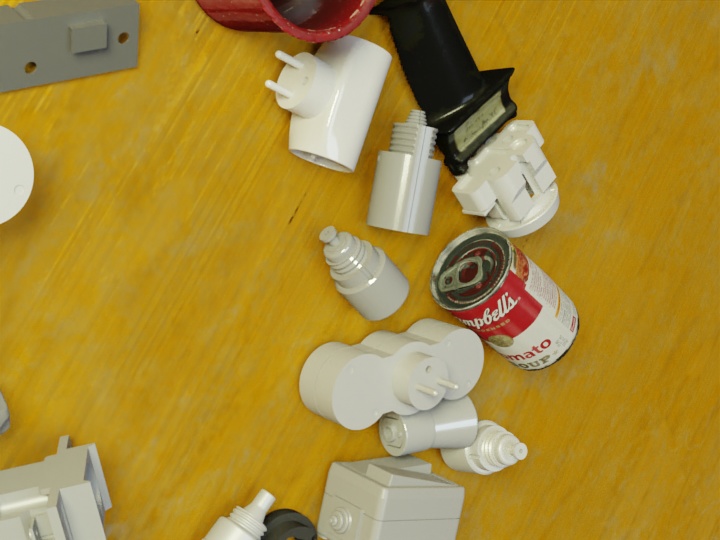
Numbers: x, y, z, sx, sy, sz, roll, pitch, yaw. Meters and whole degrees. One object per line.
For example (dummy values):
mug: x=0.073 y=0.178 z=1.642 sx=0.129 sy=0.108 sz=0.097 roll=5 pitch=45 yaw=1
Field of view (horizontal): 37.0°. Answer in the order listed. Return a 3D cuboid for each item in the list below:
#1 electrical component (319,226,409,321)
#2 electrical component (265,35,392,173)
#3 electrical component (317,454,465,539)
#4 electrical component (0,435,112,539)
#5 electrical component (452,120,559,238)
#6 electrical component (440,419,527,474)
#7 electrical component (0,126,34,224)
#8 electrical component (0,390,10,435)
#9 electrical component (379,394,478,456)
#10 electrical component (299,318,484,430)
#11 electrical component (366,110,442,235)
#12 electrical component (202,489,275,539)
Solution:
electrical component: x=0.000 y=0.000 z=0.713 sx=0.040 sy=0.040 sz=0.078 roll=-54 pitch=127 yaw=-17
electrical component: x=-0.025 y=-0.109 z=0.665 sx=0.079 sy=0.044 sz=0.077 roll=21 pitch=86 yaw=-41
electrical component: x=0.018 y=0.164 z=0.750 sx=0.096 sy=0.062 sz=0.061 roll=9 pitch=94 yaw=-40
electrical component: x=-0.171 y=0.128 z=0.580 sx=0.064 sy=0.081 sz=0.042 roll=-13 pitch=109 yaw=-7
electrical component: x=0.109 y=-0.061 z=0.779 sx=0.078 sy=0.058 sz=0.057 roll=-49 pitch=123 yaw=-21
electrical component: x=0.094 y=0.132 z=0.799 sx=0.040 sy=0.078 sz=0.040 roll=3 pitch=85 yaw=-33
electrical component: x=-0.214 y=-0.019 z=0.511 sx=0.138 sy=0.074 sz=0.052 roll=-44 pitch=124 yaw=-23
electrical component: x=-0.216 y=0.080 z=0.557 sx=0.061 sy=0.035 sz=0.035 roll=-24 pitch=114 yaw=-31
electrical component: x=0.047 y=0.112 z=0.777 sx=0.065 sy=0.044 sz=0.044 roll=-6 pitch=103 yaw=-33
electrical component: x=0.035 y=0.074 z=0.736 sx=0.138 sy=0.074 sz=0.052 roll=-11 pitch=107 yaw=-37
electrical component: x=0.032 y=-0.067 z=0.723 sx=0.043 sy=0.043 sz=0.081 roll=6 pitch=96 yaw=-40
electrical component: x=-0.077 y=0.169 z=0.692 sx=0.061 sy=0.035 sz=0.035 roll=-53 pitch=127 yaw=-21
